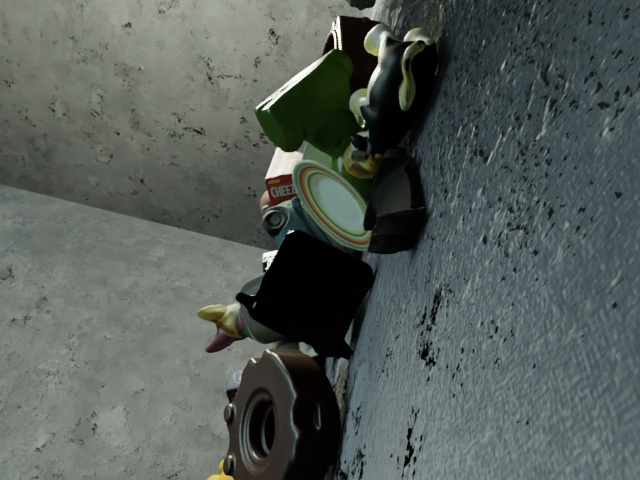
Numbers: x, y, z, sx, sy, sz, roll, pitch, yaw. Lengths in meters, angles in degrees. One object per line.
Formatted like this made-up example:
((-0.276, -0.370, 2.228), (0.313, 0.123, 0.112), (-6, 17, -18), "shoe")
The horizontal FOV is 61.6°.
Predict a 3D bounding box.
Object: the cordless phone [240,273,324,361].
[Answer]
((-0.042, 0.120, 0.772), (0.184, 0.147, 0.088), (-99, -17, -56), "cordless phone")

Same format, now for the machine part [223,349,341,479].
((-0.048, 0.209, 0.594), (0.179, 0.056, 0.179), (-29, 54, 50), "machine part")

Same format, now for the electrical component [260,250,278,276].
((-0.066, 0.053, 0.907), (0.119, 0.048, 0.074), (-94, -11, -57), "electrical component")

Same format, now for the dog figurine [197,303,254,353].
((-0.118, 0.149, 0.992), (0.191, 0.219, 0.108), (-121, 16, -86), "dog figurine")

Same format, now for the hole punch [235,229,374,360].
((-0.012, 0.055, 0.610), (0.115, 0.142, 0.092), (-62, 7, 3), "hole punch")

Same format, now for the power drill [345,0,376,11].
((0.113, -0.476, 0.845), (0.207, 0.086, 0.232), (-11, 69, 59), "power drill")

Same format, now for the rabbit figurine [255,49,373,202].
((0.025, -0.130, 0.656), (0.159, 0.170, 0.121), (-41, 19, -9), "rabbit figurine")

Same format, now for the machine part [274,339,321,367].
((-0.037, 0.205, 0.767), (0.243, 0.079, 0.079), (-91, 16, -70), "machine part")

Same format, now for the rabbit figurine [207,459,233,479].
((-0.089, 0.335, 0.821), (0.173, 0.122, 0.162), (-48, -19, -56), "rabbit figurine")

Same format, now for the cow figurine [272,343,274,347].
((-0.057, 0.154, 1.158), (0.195, 0.086, 0.127), (-78, -2, -63), "cow figurine")

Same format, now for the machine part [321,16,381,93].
((0.046, -0.247, 0.895), (0.201, 0.087, 0.201), (112, 161, -54), "machine part")

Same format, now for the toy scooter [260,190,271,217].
((-0.064, -0.084, 1.039), (0.135, 0.075, 0.183), (-105, 32, -51), "toy scooter")

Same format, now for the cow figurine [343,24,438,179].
((0.070, -0.125, 0.546), (0.098, 0.068, 0.167), (-101, 22, -56), "cow figurine")

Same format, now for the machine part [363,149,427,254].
((0.063, -0.031, 0.480), (0.139, 0.039, 0.084), (-84, 11, -67), "machine part")

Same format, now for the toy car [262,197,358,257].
((-0.002, -0.002, 0.733), (0.103, 0.162, 0.109), (-41, -33, 1), "toy car")

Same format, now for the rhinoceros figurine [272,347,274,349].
((-0.058, 0.244, 0.927), (0.190, 0.073, 0.112), (120, 163, -80), "rhinoceros figurine")

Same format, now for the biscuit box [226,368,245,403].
((-0.113, 0.322, 0.956), (0.059, 0.063, 0.202), (-97, -4, -68), "biscuit box")
